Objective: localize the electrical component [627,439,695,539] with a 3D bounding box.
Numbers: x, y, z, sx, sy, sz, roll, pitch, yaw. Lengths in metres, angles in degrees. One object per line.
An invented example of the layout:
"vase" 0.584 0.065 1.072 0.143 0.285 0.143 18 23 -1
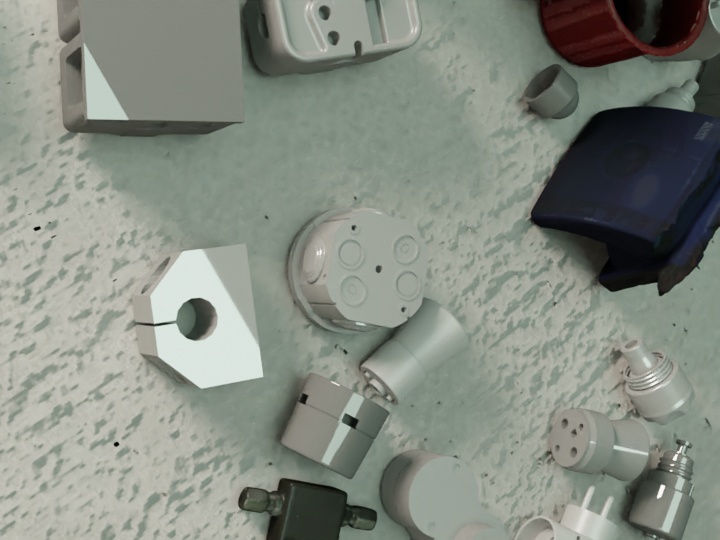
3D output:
"electrical component" 0.226 0.163 0.791 0.040 0.040 0.078 29 76 -24

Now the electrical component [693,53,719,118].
"electrical component" 0.297 -0.141 0.821 0.061 0.062 0.096 36 73 -22

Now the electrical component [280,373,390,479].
"electrical component" -0.017 0.096 0.658 0.055 0.055 0.047 31 79 -24

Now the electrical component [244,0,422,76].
"electrical component" -0.019 -0.152 0.658 0.095 0.059 0.053 -14 95 -27

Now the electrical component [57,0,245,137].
"electrical component" -0.120 -0.154 0.604 0.089 0.062 0.150 -3 90 -28

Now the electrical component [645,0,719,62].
"electrical component" 0.247 -0.198 0.788 0.044 0.077 0.079 21 79 -25

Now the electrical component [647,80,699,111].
"electrical component" 0.233 -0.119 0.803 0.061 0.035 0.035 -48 109 -22

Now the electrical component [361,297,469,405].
"electrical component" 0.033 0.055 0.692 0.065 0.044 0.044 -43 108 -17

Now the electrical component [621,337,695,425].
"electrical component" 0.213 0.078 0.784 0.043 0.043 0.062 -40 105 -22

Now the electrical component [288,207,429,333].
"electrical component" 0.000 0.000 0.670 0.080 0.051 0.080 1 89 -28

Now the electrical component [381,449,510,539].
"electrical component" 0.073 0.180 0.692 0.052 0.074 0.138 -35 105 -24

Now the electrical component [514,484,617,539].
"electrical component" 0.155 0.190 0.751 0.077 0.043 0.079 32 75 -23

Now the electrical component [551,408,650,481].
"electrical component" 0.169 0.123 0.759 0.055 0.045 0.045 15 82 -26
